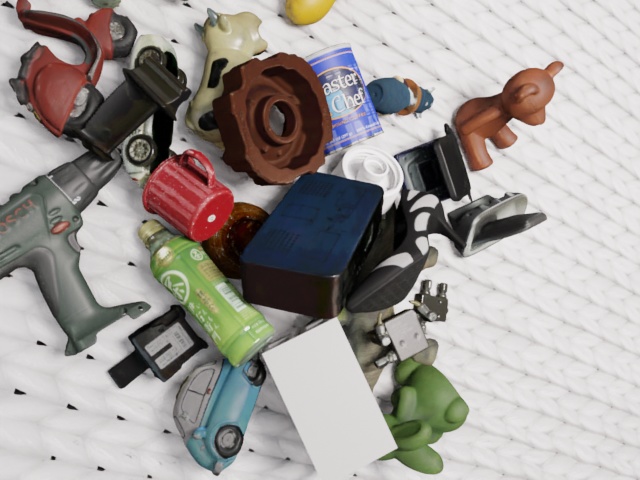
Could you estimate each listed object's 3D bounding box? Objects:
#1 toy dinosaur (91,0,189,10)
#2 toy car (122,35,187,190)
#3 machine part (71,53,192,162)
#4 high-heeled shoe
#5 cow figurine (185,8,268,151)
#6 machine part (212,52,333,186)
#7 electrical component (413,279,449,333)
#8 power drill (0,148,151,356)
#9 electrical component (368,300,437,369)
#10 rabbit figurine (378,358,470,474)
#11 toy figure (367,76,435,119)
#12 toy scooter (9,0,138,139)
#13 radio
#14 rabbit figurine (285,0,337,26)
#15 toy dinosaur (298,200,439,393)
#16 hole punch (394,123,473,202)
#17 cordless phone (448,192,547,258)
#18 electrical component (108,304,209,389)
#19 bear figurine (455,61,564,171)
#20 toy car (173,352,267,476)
[{"bbox_3d":[-0.256,-0.411,0.684,0.405,0.131,0.192,-12,80,-22],"label":"toy dinosaur"},{"bbox_3d":[-0.218,-0.164,0.702,0.056,0.073,0.201,3,84,13],"label":"toy car"},{"bbox_3d":[-0.225,-0.154,0.641,0.139,0.039,0.084,-43,88,-5],"label":"machine part"},{"bbox_3d":[0.098,0.003,0.766,0.249,0.086,0.145,-25,53,-31],"label":"high-heeled shoe"},{"bbox_3d":[-0.130,-0.229,0.750,0.127,0.086,0.195,25,78,-28],"label":"cow figurine"},{"bbox_3d":[-0.060,-0.159,0.717,0.179,0.056,0.179,-3,94,-44],"label":"machine part"},{"bbox_3d":[0.191,0.116,0.916,0.063,0.021,0.094,14,80,-25],"label":"electrical component"},{"bbox_3d":[-0.294,0.019,0.653,0.232,0.086,0.207,-36,106,-22],"label":"power drill"},{"bbox_3d":[0.116,0.128,0.754,0.102,0.045,0.078,-16,84,-18],"label":"electrical component"},{"bbox_3d":[0.137,0.287,0.823,0.170,0.159,0.121,-30,110,-9],"label":"rabbit figurine"},{"bbox_3d":[0.134,-0.236,0.881,0.154,0.064,0.058,-12,72,-47],"label":"toy figure"},{"bbox_3d":[-0.320,-0.221,0.659,0.135,0.075,0.184,24,74,-22],"label":"toy scooter"},{"bbox_3d":[-0.001,-0.002,0.715,0.230,0.131,0.073,-60,156,-48],"label":"radio"},{"bbox_3d":[-0.011,-0.415,0.818,0.162,0.122,0.173,-5,103,-36],"label":"rabbit figurine"},{"bbox_3d":[0.071,0.134,0.816,0.198,0.105,0.471,10,73,-18],"label":"toy dinosaur"},{"bbox_3d":[0.193,-0.114,0.908,0.116,0.092,0.142,-28,97,-55],"label":"hole punch"},{"bbox_3d":[0.321,-0.037,0.900,0.146,0.184,0.088,-23,93,-25],"label":"cordless phone"},{"bbox_3d":[-0.216,0.145,0.701,0.119,0.048,0.074,-34,101,-26],"label":"electrical component"},{"bbox_3d":[0.326,-0.209,0.907,0.120,0.196,0.131,-41,105,-26],"label":"bear figurine"},{"bbox_3d":[-0.138,0.216,0.706,0.103,0.109,0.161,20,69,-6],"label":"toy car"}]
